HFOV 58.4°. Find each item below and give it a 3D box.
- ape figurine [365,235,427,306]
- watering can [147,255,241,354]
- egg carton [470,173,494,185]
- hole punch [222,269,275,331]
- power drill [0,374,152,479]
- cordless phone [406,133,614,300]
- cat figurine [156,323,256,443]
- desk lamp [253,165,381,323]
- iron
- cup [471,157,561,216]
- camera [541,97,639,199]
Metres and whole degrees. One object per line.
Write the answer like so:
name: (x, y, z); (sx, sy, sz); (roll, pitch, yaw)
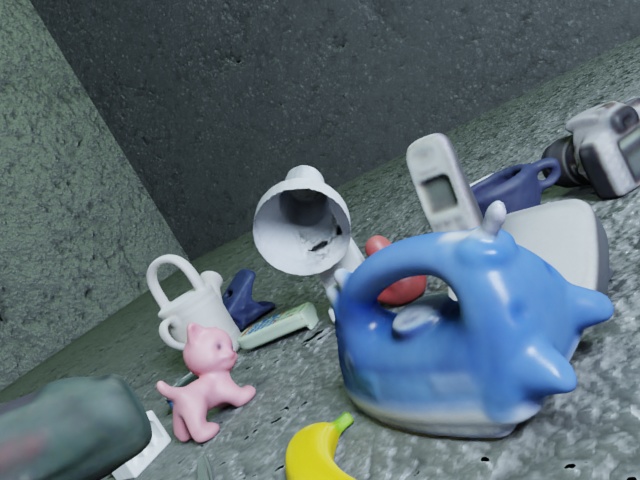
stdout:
ape figurine: (0.090, 0.035, 0.729); (0.078, 0.092, 0.076); (-30, 9, -5)
watering can: (-0.214, 0.110, 0.951); (0.101, 0.194, 0.173); (-29, 9, 5)
egg carton: (0.220, -0.037, 0.791); (0.107, 0.069, 0.150); (-27, 9, 18)
hole punch: (-0.153, 0.114, 1.077); (0.101, 0.091, 0.108); (-33, 9, -23)
power drill: (-0.181, 0.191, 0.316); (0.230, 0.208, 0.075); (-33, 9, -21)
cordless phone: (0.154, -0.016, 0.496); (0.147, 0.185, 0.094); (-20, 13, 47)
cat figurine: (-0.141, 0.158, 0.687); (0.067, 0.118, 0.128); (-22, 12, 41)
desk lamp: (0.007, 0.003, 0.777); (0.118, 0.213, 0.203); (-28, 9, 13)
iron: (0.075, 0.062, 0.451); (0.257, 0.141, 0.119); (-20, 13, 48)
cup: (0.227, -0.032, 0.650); (0.117, 0.095, 0.092); (-28, 9, 13)
camera: (0.357, -0.123, 0.728); (0.143, 0.101, 0.136); (-33, 9, -19)
